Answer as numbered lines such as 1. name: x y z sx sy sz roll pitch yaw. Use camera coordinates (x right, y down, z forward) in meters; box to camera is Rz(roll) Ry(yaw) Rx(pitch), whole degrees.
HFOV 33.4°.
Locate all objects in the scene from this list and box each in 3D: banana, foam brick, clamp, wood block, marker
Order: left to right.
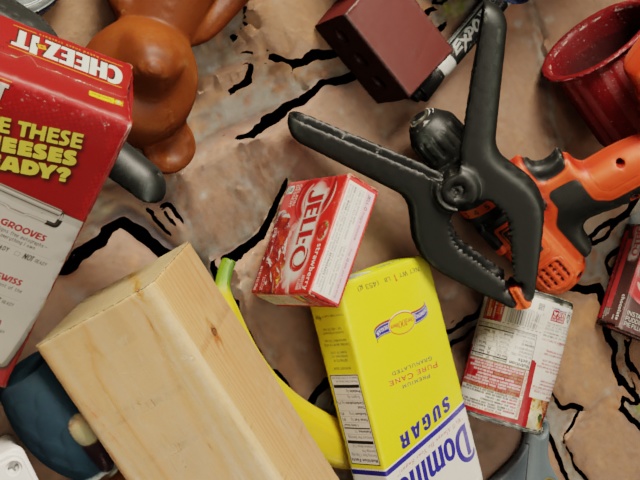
1. clamp: -0.182 -0.072 0.649 0.120 0.039 0.171 -29 99 21
2. wood block: -0.075 0.118 0.683 0.090 0.090 0.206 -28 100 15
3. banana: -0.025 0.107 0.755 0.069 0.037 0.197 -42 107 -14
4. foam brick: 0.045 -0.144 0.760 0.051 0.053 0.078 -46 108 -14
5. marker: 0.107 -0.150 0.803 0.020 0.020 0.121 45 77 -18
6. clamp: 0.100 -0.048 0.736 0.165 0.036 0.210 -35 101 19

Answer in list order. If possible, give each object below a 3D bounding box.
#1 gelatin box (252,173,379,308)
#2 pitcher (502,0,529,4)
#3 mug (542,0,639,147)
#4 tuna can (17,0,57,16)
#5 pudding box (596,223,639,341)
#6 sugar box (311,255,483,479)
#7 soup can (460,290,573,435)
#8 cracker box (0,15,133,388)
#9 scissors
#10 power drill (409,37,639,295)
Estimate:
1. gelatin box: -0.005 0.001 0.729 0.030 0.073 0.089 28 73 -31
2. pitcher: 0.177 -0.296 0.768 0.242 0.145 0.149 -33 146 -21
3. mug: 0.241 -0.131 0.818 0.117 0.093 0.081 -40 112 2
4. tuna can: -0.199 -0.179 0.669 0.086 0.034 0.086 -1 94 -22
5. pudding box: 0.292 0.046 0.879 0.113 0.039 0.090 21 85 -22
6. sugar box: 0.055 0.107 0.762 0.093 0.048 0.176 -18 92 -39
7. soup can: 0.146 0.089 0.807 0.068 0.069 0.102 17 86 -22
8. cracker box: -0.218 -0.027 0.593 0.164 0.072 0.214 19 124 -22
9. scissors: 0.156 0.160 0.843 0.096 0.016 0.202 -9 96 -22
10. power drill: 0.182 -0.066 0.772 0.188 0.057 0.184 -35 115 23
